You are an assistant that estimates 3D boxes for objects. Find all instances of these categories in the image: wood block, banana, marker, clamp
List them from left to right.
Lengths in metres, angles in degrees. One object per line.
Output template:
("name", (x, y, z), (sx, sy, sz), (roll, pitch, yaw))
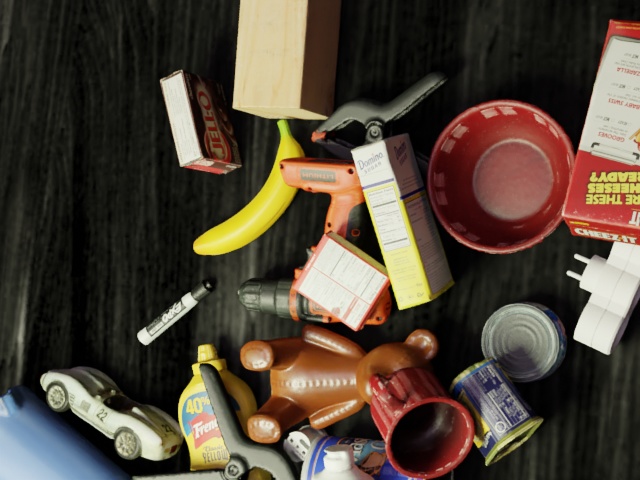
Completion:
("marker", (-0.177, 0.089, 1.319), (0.121, 0.020, 0.020), (-39, 73, 19))
("clamp", (-0.093, 0.247, 1.206), (0.210, 0.036, 0.164), (24, 92, 15))
("banana", (-0.074, -0.045, 1.269), (0.070, 0.037, 0.198), (45, 105, 29))
("wood block", (-0.035, -0.248, 1.229), (0.090, 0.090, 0.206), (4, 90, 26))
("clamp", (0.073, -0.132, 1.200), (0.172, 0.039, 0.120), (8, 95, 23))

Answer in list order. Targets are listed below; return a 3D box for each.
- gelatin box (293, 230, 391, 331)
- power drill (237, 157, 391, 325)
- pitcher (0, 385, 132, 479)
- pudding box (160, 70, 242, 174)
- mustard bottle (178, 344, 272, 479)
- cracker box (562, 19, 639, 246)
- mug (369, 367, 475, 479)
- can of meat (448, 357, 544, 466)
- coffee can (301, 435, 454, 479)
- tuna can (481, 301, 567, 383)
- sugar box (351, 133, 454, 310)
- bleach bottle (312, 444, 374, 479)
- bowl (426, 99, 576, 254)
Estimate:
("gelatin box", (0.027, 0.044, 1.158), (0.089, 0.030, 0.073), (34, 107, 10))
("power drill", (-0.008, 0.001, 1.210), (0.185, 0.057, 0.188), (4, 101, 19))
("pitcher", (-0.326, 0.306, 1.330), (0.243, 0.149, 0.145), (32, 86, 20))
("pudding box", (-0.141, -0.139, 1.274), (0.039, 0.089, 0.113), (-21, 79, 23))
("mustard bottle", (-0.118, 0.219, 1.265), (0.096, 0.058, 0.191), (-14, 81, 23))
("cracker box", (0.341, -0.099, 1.031), (0.164, 0.072, 0.213), (10, 77, 25))
("mug", (0.092, 0.175, 1.082), (0.117, 0.081, 0.093), (39, 97, -24))
("can of meat", (0.177, 0.177, 1.106), (0.057, 0.102, 0.084), (-30, 70, -14))
("coffee can", (0.063, 0.267, 1.154), (0.140, 0.102, 0.103), (0, 88, 25))
("tuna can", (0.215, 0.108, 1.127), (0.086, 0.033, 0.086), (-1, 87, 25))
("sugar box", (0.089, -0.022, 1.141), (0.048, 0.093, 0.176), (-18, 92, 23))
("bleach bottle", (0.041, 0.333, 1.084), (0.103, 0.068, 0.251), (-5, 96, 25))
("bowl", (0.197, -0.065, 1.131), (0.162, 0.055, 0.162), (-1, 87, 25))
